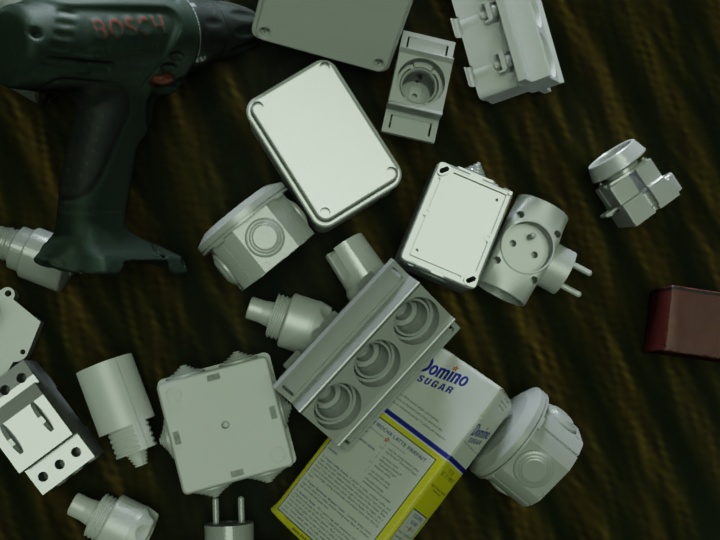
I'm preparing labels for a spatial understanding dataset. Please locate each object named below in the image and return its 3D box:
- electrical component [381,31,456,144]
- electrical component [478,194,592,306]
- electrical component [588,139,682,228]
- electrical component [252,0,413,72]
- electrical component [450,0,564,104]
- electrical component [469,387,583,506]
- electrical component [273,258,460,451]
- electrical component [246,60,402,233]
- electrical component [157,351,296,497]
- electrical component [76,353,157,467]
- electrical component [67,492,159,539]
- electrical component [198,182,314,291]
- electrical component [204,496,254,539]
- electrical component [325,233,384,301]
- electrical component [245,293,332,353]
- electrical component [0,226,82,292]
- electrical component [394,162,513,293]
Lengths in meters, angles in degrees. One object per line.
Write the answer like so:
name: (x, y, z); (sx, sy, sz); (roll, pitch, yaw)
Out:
electrical component: (0.043, -0.138, 0.831); (0.042, 0.064, 0.081); (13, 84, -3)
electrical component: (0.141, -0.007, 0.835); (0.079, 0.044, 0.077); (28, 83, -1)
electrical component: (0.212, -0.069, 0.847); (0.066, 0.048, 0.055); (-35, 95, -7)
electrical component: (-0.015, -0.216, 0.801); (0.109, 0.056, 0.108); (14, 128, -10)
electrical component: (0.108, -0.196, 0.839); (0.063, 0.079, 0.121); (-17, 85, 23)
electrical component: (0.124, 0.132, 0.803); (0.051, 0.080, 0.080); (40, 83, -5)
electrical component: (0.001, 0.058, 0.776); (0.121, 0.063, 0.079); (-47, 117, -4)
electrical component: (-0.028, -0.094, 0.825); (0.078, 0.057, 0.113); (-32, 87, -7)
electrical component: (-0.100, 0.114, 0.802); (0.100, 0.048, 0.099); (-14, 87, -6)
electrical component: (-0.177, 0.107, 0.800); (0.043, 0.043, 0.081); (-21, 86, -6)
electrical component: (-0.184, 0.185, 0.792); (0.062, 0.043, 0.043); (26, 83, 0)
electrical component: (-0.077, -0.025, 0.804); (0.080, 0.080, 0.051); (-39, 94, -7)
electrical component: (-0.096, 0.208, 0.795); (0.077, 0.044, 0.079); (-2, 84, -5)
electrical component: (0.000, 0.000, 0.827); (0.040, 0.040, 0.046); (-33, 83, -7)
electrical component: (-0.055, 0.038, 0.817); (0.062, 0.043, 0.043); (18, 83, -1)
electrical component: (-0.248, -0.013, 0.808); (0.078, 0.040, 0.040); (22, 83, -2)
electrical component: (0.072, -0.037, 0.825); (0.062, 0.061, 0.096); (23, 83, -2)
